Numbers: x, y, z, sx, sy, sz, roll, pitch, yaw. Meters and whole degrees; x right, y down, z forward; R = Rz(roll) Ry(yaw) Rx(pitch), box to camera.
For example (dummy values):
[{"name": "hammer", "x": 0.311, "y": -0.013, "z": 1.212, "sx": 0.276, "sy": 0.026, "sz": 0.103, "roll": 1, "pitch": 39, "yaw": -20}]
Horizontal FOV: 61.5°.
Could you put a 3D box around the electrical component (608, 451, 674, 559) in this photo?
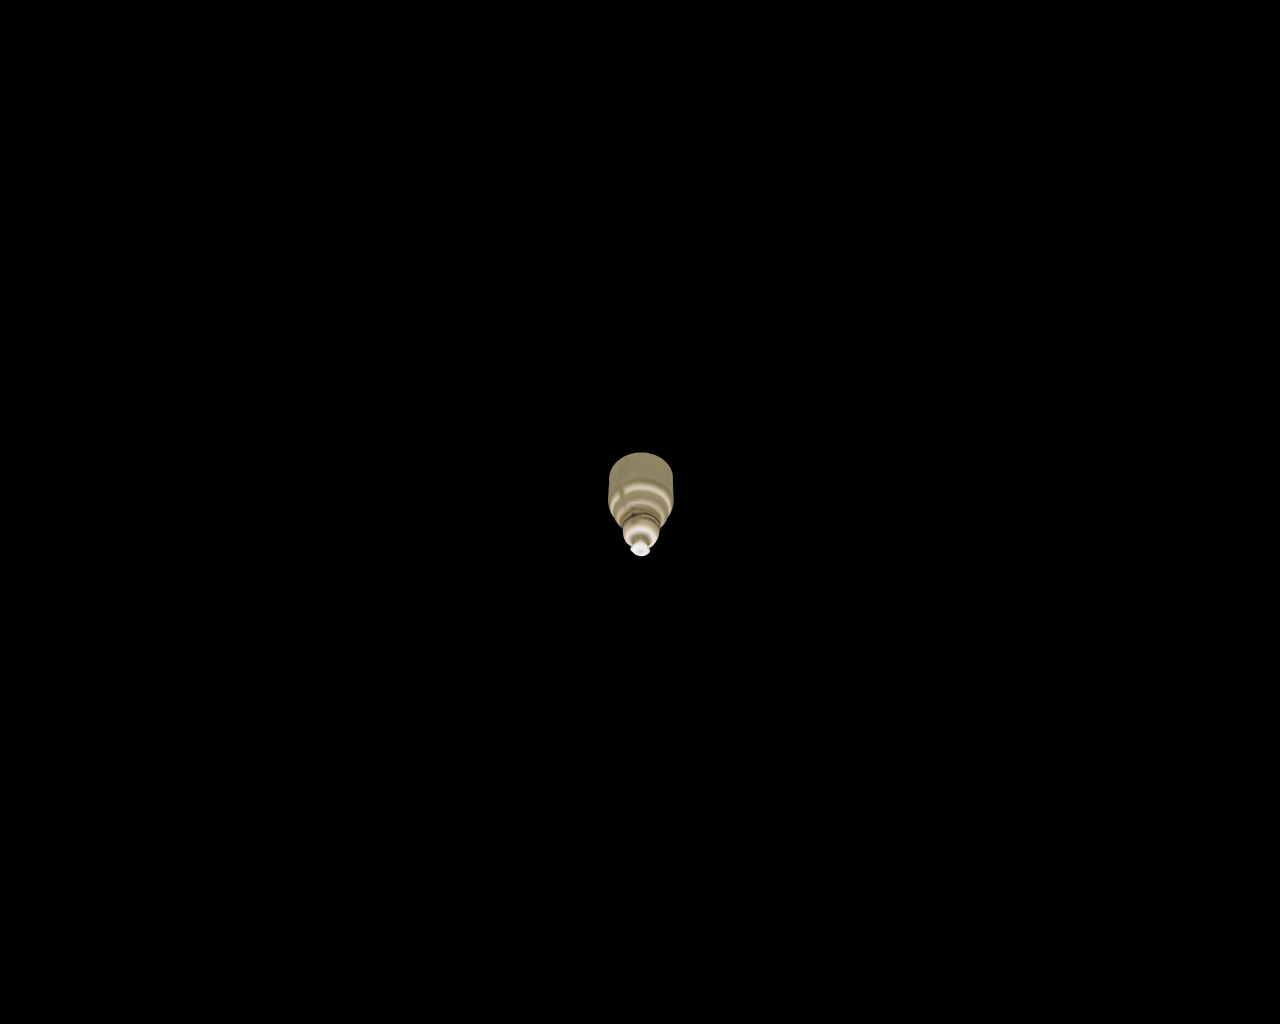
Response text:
[{"name": "electrical component", "x": 0.001, "y": -0.003, "z": 0.650, "sx": 0.040, "sy": 0.040, "sz": 0.078, "roll": 0, "pitch": 40, "yaw": 0}]
